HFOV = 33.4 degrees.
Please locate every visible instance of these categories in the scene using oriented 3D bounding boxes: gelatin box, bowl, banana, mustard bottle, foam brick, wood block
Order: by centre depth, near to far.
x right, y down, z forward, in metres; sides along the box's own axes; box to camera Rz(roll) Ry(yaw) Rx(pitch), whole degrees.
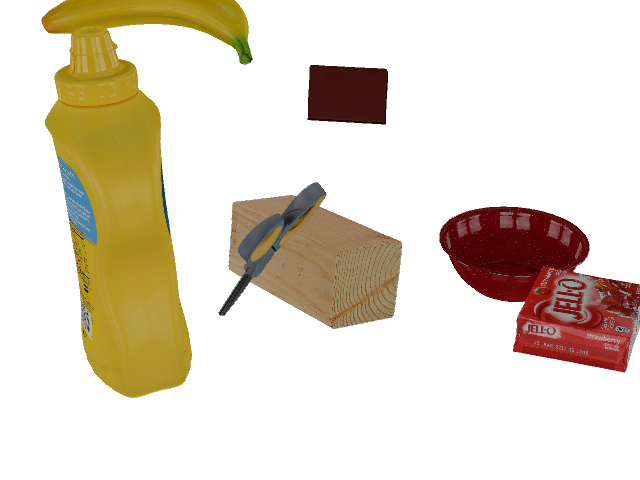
[{"bbox_3d":[-0.110,-0.019,0.569,0.058,0.192,0.096,-13,28,-17],"label":"mustard bottle"},{"bbox_3d":[0.176,0.051,0.717,0.073,0.030,0.089,11,24,21],"label":"gelatin box"},{"bbox_3d":[-0.143,-0.197,0.924,0.198,0.037,0.069,10,48,15],"label":"banana"},{"bbox_3d":[0.026,-0.142,1.039,0.078,0.051,0.053,3,13,1],"label":"foam brick"},{"bbox_3d":[0.210,0.021,1.171,0.162,0.055,0.162,0,29,0],"label":"bowl"},{"bbox_3d":[-0.011,0.019,1.217,0.090,0.090,0.206,-8,21,-36],"label":"wood block"}]

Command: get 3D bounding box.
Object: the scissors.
[{"bbox_3d":[-0.063,0.023,0.919,0.202,0.016,0.096,-49,-11,35],"label":"scissors"}]
